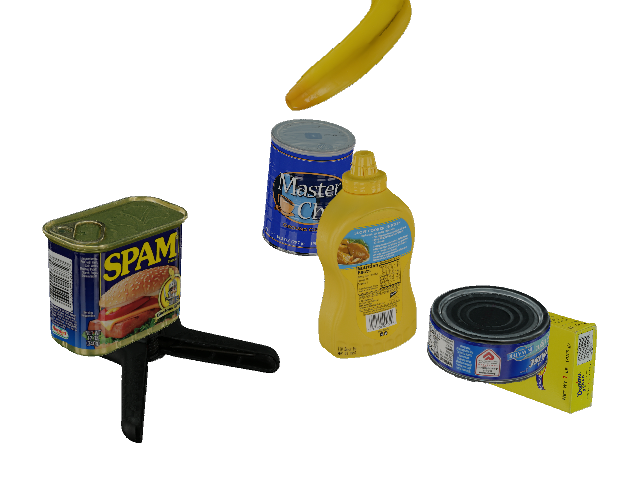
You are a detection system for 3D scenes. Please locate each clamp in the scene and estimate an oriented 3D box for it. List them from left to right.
[{"bbox_3d":[-0.151,0.094,1.003,0.164,0.036,0.210,-18,40,-30],"label":"clamp"}]

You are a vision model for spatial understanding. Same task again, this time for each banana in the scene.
[{"bbox_3d":[0.036,-0.176,0.942,0.070,0.037,0.197,-16,30,40],"label":"banana"}]

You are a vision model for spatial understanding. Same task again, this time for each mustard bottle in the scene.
[{"bbox_3d":[0.043,0.010,0.994,0.096,0.192,0.058,-13,24,-24],"label":"mustard bottle"}]

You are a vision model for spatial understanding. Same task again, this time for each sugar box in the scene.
[{"bbox_3d":[0.216,0.118,1.171,0.048,0.093,0.177,-9,16,-42],"label":"sugar box"}]

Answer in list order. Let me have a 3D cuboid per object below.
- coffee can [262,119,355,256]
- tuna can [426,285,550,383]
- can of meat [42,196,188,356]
[{"bbox_3d":[-0.016,-0.066,1.318,0.103,0.140,0.103,5,27,-3],"label":"coffee can"},{"bbox_3d":[0.119,0.065,0.754,0.086,0.034,0.086,0,25,0],"label":"tuna can"},{"bbox_3d":[-0.142,0.024,0.747,0.058,0.084,0.101,20,26,33],"label":"can of meat"}]
